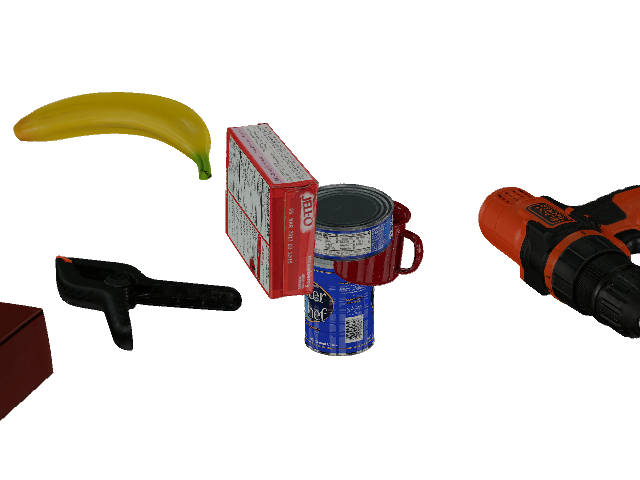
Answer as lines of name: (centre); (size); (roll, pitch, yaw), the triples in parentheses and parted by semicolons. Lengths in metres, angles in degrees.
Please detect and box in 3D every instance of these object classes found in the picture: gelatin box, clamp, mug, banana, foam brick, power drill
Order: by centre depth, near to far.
gelatin box: (-0.030, -0.019, 0.628); (0.030, 0.073, 0.089); (-9, 31, -21)
foam brick: (-0.224, 0.082, 0.711); (0.053, 0.051, 0.078); (7, 29, 23)
power drill: (0.228, -0.002, 0.737); (0.187, 0.057, 0.185); (-12, 29, -20)
banana: (-0.174, -0.102, 0.940); (0.198, 0.037, 0.069); (11, 48, 19)
clamp: (-0.210, 0.058, 1.106); (0.210, 0.036, 0.164); (15, 20, 29)
mug: (0.068, 0.005, 1.266); (0.117, 0.081, 0.093); (17, 28, 25)

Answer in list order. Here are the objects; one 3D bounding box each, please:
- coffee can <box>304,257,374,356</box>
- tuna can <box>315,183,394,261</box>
coffee can: (0.027, 0.080, 1.523); (0.103, 0.140, 0.103); (-1, 21, 0)
tuna can: (0.020, -0.016, 0.916); (0.086, 0.034, 0.086); (-2, 28, 1)
